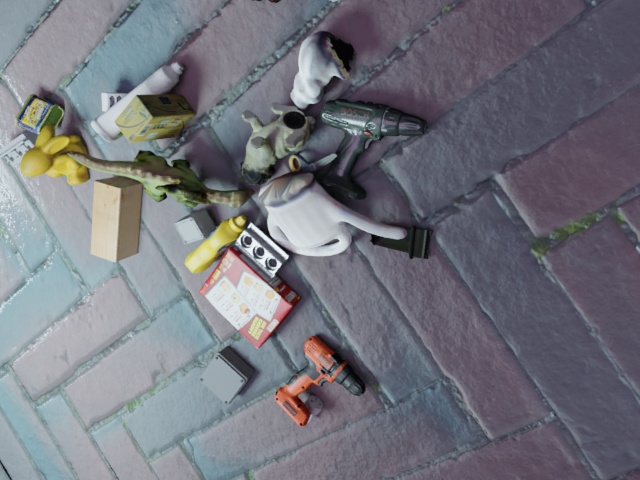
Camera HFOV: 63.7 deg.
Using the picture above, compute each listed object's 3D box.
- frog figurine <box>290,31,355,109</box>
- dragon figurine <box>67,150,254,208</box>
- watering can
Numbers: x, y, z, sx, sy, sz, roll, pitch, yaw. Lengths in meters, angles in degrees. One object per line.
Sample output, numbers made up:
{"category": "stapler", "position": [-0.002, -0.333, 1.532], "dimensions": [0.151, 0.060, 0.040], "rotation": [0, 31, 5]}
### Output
{"category": "frog figurine", "position": [-0.016, -0.361, 1.098], "dimensions": [0.158, 0.122, 0.140], "rotation": [-24, 60, 34]}
{"category": "dragon figurine", "position": [-0.352, -0.137, 1.183], "dimensions": [0.244, 0.409, 0.122], "rotation": [18, 97, 58]}
{"category": "watering can", "position": [0.003, -0.057, 1.126], "dimensions": [0.345, 0.106, 0.221], "rotation": [-10, 126, 40]}
